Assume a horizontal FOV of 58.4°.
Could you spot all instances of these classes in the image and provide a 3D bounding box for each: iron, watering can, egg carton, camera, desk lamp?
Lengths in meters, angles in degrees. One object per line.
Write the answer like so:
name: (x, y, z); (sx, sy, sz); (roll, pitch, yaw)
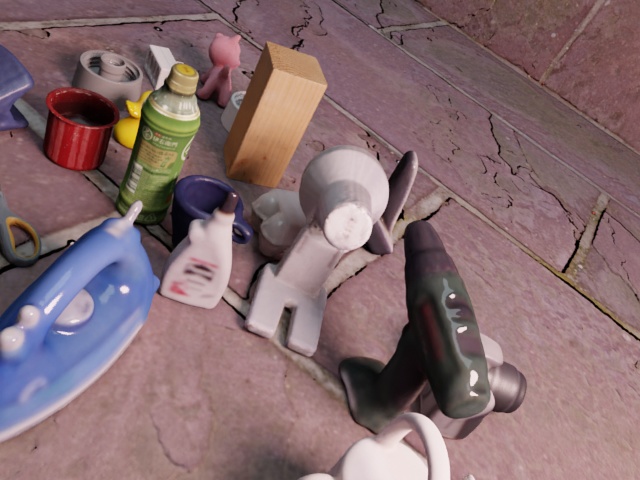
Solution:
iron: (-0.243, 0.067, 0.538); (0.118, 0.141, 0.258); (29, 35, -3)
watering can: (0.063, 0.230, 0.519); (0.173, 0.194, 0.100); (-1, 46, -37)
egg carton: (-0.029, -0.020, 0.863); (0.151, 0.069, 0.107); (6, 42, -31)
camera: (0.209, 0.187, 0.759); (0.137, 0.100, 0.143); (24, 36, -10)
desk lamp: (0.007, 0.003, 0.737); (0.118, 0.213, 0.203); (24, 36, -9)

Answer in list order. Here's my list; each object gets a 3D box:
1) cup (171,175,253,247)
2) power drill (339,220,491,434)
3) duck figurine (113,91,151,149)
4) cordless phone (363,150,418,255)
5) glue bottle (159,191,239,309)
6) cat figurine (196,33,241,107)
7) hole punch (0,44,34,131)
cup: (-0.146, -0.016, 0.750); (0.117, 0.095, 0.092); (36, 36, 7)
power drill: (0.105, 0.120, 0.670); (0.076, 0.208, 0.229); (9, 41, -28)
duck figurine: (-0.258, -0.188, 0.885); (0.105, 0.086, 0.077); (-1, 46, -37)
cordless phone: (0.115, -0.082, 0.943); (0.094, 0.185, 0.147); (20, 37, -15)
glue bottle: (-0.129, 0.009, 0.665); (0.078, 0.173, 0.037); (16, 38, -19)
cat figurine: (-0.184, -0.337, 1.092); (0.067, 0.117, 0.127); (15, 38, -21)
hole punch: (-0.448, -0.201, 0.757); (0.108, 0.091, 0.101); (42, 37, 15)
